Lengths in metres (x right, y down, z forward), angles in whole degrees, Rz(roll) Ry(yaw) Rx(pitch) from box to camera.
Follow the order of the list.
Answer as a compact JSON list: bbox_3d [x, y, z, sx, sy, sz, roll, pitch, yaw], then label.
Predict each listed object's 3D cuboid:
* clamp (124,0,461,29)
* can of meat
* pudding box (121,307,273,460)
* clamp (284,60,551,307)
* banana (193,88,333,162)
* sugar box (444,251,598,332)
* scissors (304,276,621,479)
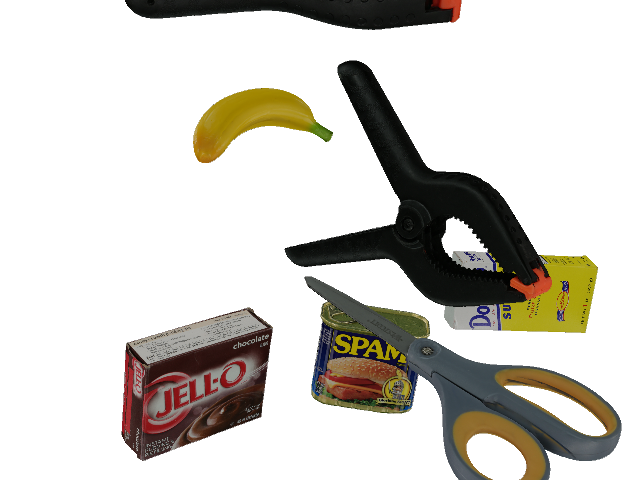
[{"bbox_3d":[-0.014,-0.135,0.555,0.172,0.039,0.120,12,41,16],"label":"clamp"},{"bbox_3d":[0.045,0.110,0.998,0.102,0.084,0.057,9,19,0],"label":"can of meat"},{"bbox_3d":[-0.095,0.108,0.816,0.113,0.090,0.039,-17,39,-36],"label":"pudding box"},{"bbox_3d":[0.069,-0.025,0.744,0.210,0.165,0.036,25,26,33],"label":"clamp"},{"bbox_3d":[-0.064,-0.115,1.022,0.070,0.037,0.197,42,34,23],"label":"banana"},{"bbox_3d":[0.247,0.065,1.323,0.176,0.093,0.048,1,20,-11],"label":"sugar box"},{"bbox_3d":[0.053,0.076,0.558,0.202,0.016,0.096,19,42,26],"label":"scissors"}]
